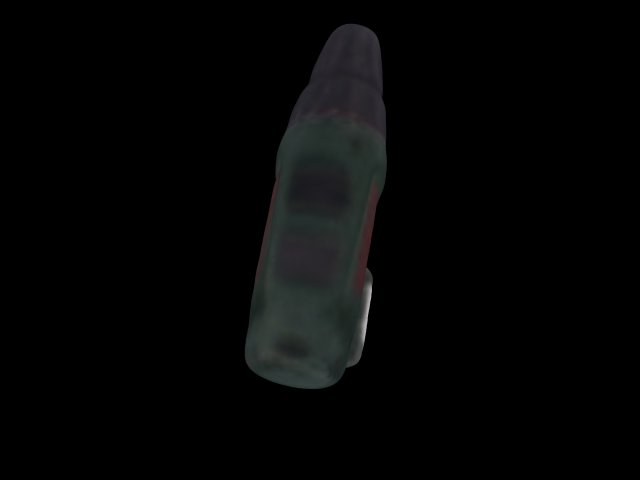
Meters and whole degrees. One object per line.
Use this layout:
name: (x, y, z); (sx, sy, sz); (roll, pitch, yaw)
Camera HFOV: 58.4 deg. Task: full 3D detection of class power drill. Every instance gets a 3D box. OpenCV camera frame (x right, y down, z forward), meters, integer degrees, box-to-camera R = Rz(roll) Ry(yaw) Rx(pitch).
power drill: (0.004, 0.001, 0.400); (0.075, 0.208, 0.229); (7, 58, 5)
